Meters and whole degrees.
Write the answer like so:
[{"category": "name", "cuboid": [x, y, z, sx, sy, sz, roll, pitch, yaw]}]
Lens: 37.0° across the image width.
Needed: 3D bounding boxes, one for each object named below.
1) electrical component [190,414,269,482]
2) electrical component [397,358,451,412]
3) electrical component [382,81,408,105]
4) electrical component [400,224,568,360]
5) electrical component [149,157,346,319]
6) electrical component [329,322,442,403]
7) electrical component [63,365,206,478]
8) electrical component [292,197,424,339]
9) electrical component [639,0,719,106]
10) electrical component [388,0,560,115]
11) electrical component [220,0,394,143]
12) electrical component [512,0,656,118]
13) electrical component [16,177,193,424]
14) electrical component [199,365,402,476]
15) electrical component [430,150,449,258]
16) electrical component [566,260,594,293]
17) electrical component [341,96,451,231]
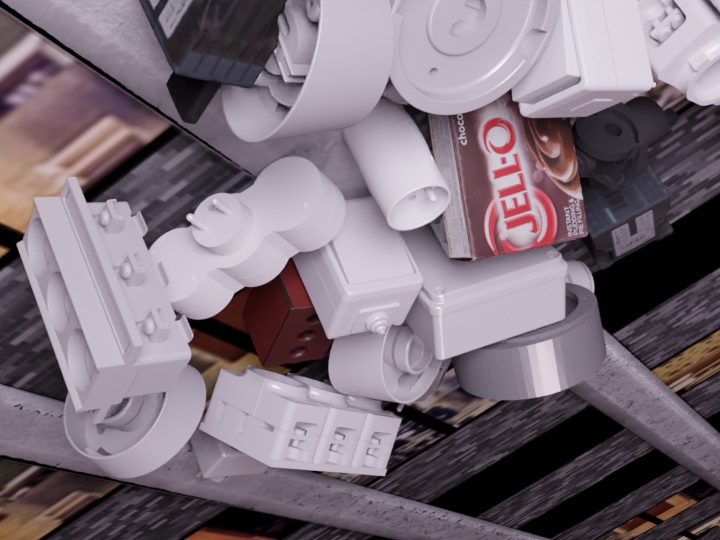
[{"category": "electrical component", "cuboid": [-0.121, 0.165, 0.966, 0.066, 0.047, 0.076, 4, 139, -42]}, {"category": "electrical component", "cuboid": [0.051, 0.090, 0.959, 0.077, 0.044, 0.079, 99, 17, -55]}, {"category": "electrical component", "cuboid": [0.015, -0.120, 0.632, 0.061, 0.035, 0.035, 15, 131, -46]}, {"category": "electrical component", "cuboid": [0.081, 0.005, 0.798, 0.109, 0.108, 0.056, -17, 123, -16]}, {"category": "electrical component", "cuboid": [-0.083, -0.025, 0.690, 0.138, 0.052, 0.074, -32, 150, 11]}, {"category": "electrical component", "cuboid": [0.024, 0.061, 0.881, 0.099, 0.064, 0.099, -18, 113, -49]}, {"category": "electrical component", "cuboid": [-0.165, 0.102, 0.789, 0.099, 0.099, 0.064, -31, 144, 8]}, {"category": "electrical component", "cuboid": [0.000, 0.000, 0.749, 0.062, 0.096, 0.061, -10, 146, -26]}, {"category": "electrical component", "cuboid": [0.278, -0.162, 0.742, 0.186, 0.060, 0.105, 8, 136, -45]}, {"category": "electrical component", "cuboid": [0.047, -0.146, 0.582, 0.108, 0.060, 0.108, -19, 134, -21]}, {"category": "electrical component", "cuboid": [-0.031, -0.114, 0.543, 0.064, 0.099, 0.099, -7, 146, -40]}, {"category": "electrical component", "cuboid": [0.122, -0.142, 0.628, 0.061, 0.096, 0.062, -6, 174, -31]}, {"category": "electrical component", "cuboid": [-0.150, 0.016, 0.635, 0.063, 0.121, 0.078, -5, 144, -37]}, {"category": "electrical component", "cuboid": [-0.046, 0.126, 0.913, 0.150, 0.089, 0.061, 18, 91, -50]}, {"category": "electrical component", "cuboid": [0.089, -0.052, 0.766, 0.077, 0.065, 0.047, -11, 147, -24]}, {"category": "electrical component", "cuboid": [0.174, 0.016, 0.960, 0.055, 0.045, 0.045, -12, 147, -24]}, {"category": "electrical component", "cuboid": [0.026, -0.060, 0.693, 0.043, 0.077, 0.079, -26, 151, 0]}]
